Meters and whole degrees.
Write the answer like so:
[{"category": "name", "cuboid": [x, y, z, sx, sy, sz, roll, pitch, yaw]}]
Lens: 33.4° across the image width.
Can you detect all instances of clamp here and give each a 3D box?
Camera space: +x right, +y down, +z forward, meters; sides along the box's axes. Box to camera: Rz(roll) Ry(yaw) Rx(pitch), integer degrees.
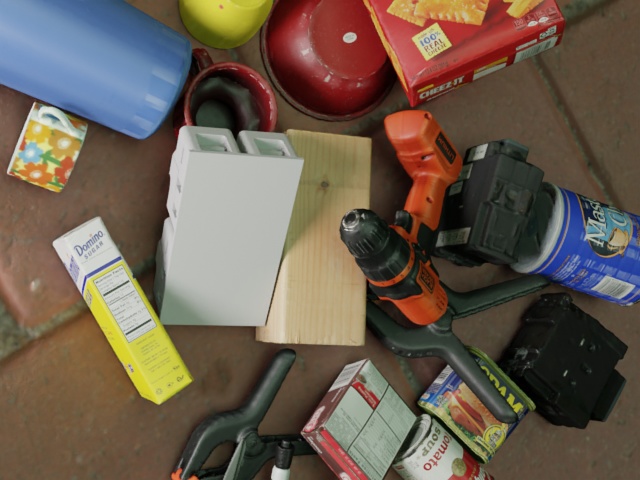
[{"category": "clamp", "cuboid": [-0.063, 0.203, 1.065, 0.171, 0.039, 0.120, -38, 103, -14]}, {"category": "clamp", "cuboid": [0.134, 0.078, 1.112, 0.210, 0.036, 0.164, 23, 69, 5]}]

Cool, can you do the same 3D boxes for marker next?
[{"category": "marker", "cuboid": [-0.043, 0.254, 1.058, 0.020, 0.020, 0.121, 6, 103, -20]}]

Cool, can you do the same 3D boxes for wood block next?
[{"category": "wood block", "cuboid": [-0.007, 0.001, 1.071, 0.090, 0.090, 0.206, 4, 85, -19]}]

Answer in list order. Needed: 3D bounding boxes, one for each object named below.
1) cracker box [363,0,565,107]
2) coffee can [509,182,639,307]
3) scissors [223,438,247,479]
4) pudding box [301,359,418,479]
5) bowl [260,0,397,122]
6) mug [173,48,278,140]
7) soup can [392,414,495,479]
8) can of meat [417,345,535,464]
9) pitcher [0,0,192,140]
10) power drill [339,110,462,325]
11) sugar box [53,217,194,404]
[{"category": "cracker box", "cuboid": [0.122, -0.263, 1.053, 0.164, 0.072, 0.214, -23, 78, 1]}, {"category": "coffee can", "cuboid": [0.290, 0.005, 1.173, 0.140, 0.103, 0.103, 18, 80, -18]}, {"category": "scissors", "cuboid": [-0.094, 0.300, 1.042, 0.096, 0.016, 0.202, 35, 86, -21]}, {"category": "pudding box", "cuboid": [0.042, 0.188, 1.079, 0.090, 0.039, 0.113, 51, 44, -11]}, {"category": "bowl", "cuboid": [0.022, -0.208, 1.114, 0.162, 0.055, 0.162, 1, 86, -20]}, {"category": "mug", "cuboid": [-0.103, -0.132, 1.049, 0.093, 0.082, 0.117, -28, 96, -20]}, {"category": "soup can", "cuboid": [0.125, 0.240, 1.115, 0.102, 0.069, 0.068, 46, 73, -11]}, {"category": "can of meat", "cuboid": [0.165, 0.177, 1.141, 0.102, 0.058, 0.084, 45, 75, -12]}, {"category": "pitcher", "cuboid": [-0.244, -0.197, 0.986, 0.242, 0.145, 0.149, 25, 90, -21]}, {"category": "power drill", "cuboid": [0.083, -0.032, 1.050, 0.184, 0.057, 0.187, 49, 47, -48]}, {"category": "sugar box", "cuboid": [-0.186, 0.066, 0.999, 0.048, 0.093, 0.176, -34, 97, -19]}]
